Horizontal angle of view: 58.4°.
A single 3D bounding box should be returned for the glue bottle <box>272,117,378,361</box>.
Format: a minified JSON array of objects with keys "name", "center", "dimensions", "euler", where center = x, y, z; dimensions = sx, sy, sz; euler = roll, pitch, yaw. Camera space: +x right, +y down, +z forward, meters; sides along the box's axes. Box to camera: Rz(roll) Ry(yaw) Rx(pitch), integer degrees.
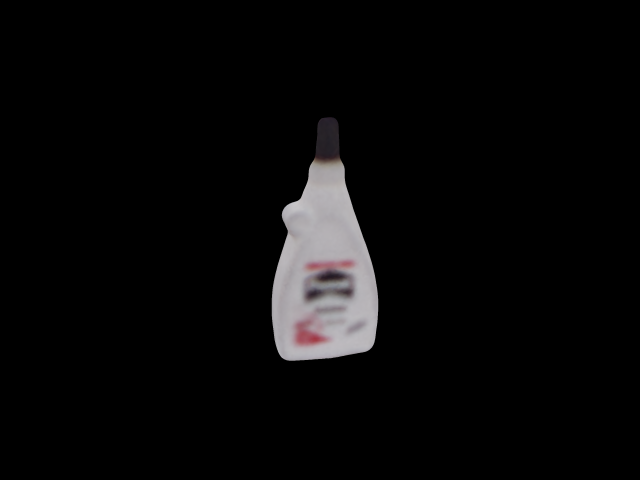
[{"name":"glue bottle","center":[0.004,0.001,0.400],"dimensions":[0.078,0.173,0.037],"euler":[-6,23,-14]}]
